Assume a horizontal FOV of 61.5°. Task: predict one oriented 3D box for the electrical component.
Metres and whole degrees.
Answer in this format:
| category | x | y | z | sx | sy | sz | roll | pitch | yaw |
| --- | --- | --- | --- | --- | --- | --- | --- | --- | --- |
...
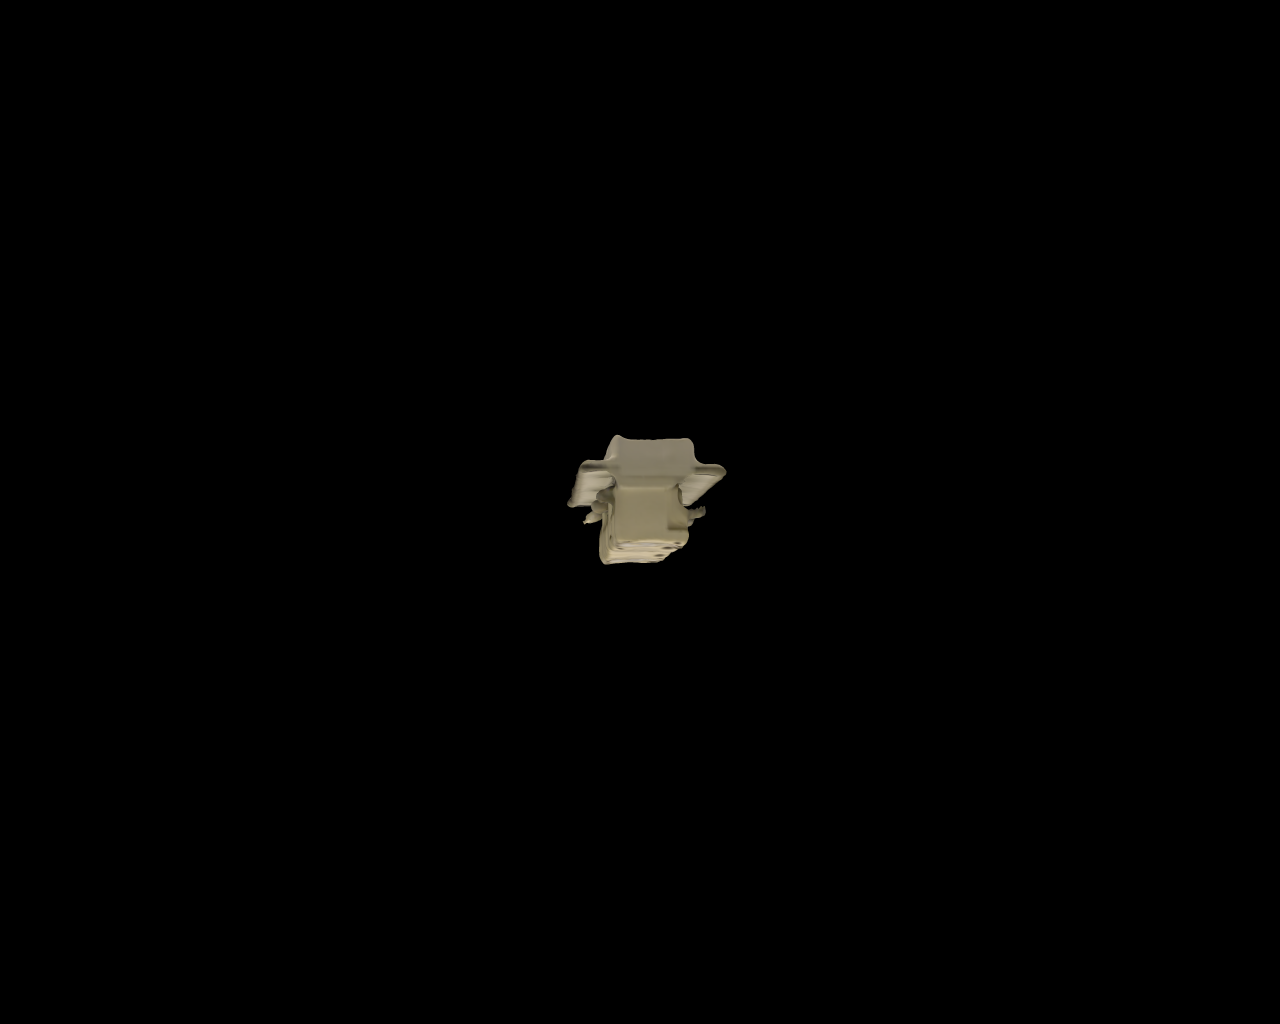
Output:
| category | x | y | z | sx | sy | sz | roll | pitch | yaw |
| --- | --- | --- | --- | --- | --- | --- | --- | --- | --- |
| electrical component | 0.001 | -0.003 | 0.650 | 0.079 | 0.063 | 0.121 | 1 | -9 | -7 |
